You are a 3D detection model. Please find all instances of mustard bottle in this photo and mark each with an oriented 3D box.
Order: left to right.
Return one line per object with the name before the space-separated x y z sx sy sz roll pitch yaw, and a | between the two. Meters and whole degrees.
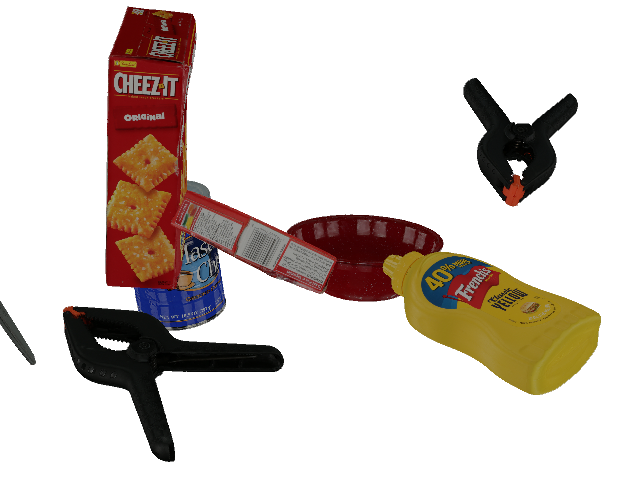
mustard bottle | 0.128 0.056 0.890 0.192 0.058 0.096 27 43 37

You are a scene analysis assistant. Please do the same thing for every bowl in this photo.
bowl | 0.044 0.021 1.094 0.162 0.055 0.162 2 18 -1

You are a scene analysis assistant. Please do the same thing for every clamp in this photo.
clamp | -0.150 0.108 0.980 0.210 0.036 0.164 28 39 32
clamp | 0.192 -0.107 1.090 0.120 0.039 0.171 12 45 14

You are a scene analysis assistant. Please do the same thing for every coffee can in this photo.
coffee can | -0.166 0.016 1.205 0.103 0.140 0.103 -5 26 2

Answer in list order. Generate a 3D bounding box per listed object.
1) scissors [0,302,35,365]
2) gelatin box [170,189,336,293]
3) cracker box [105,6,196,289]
scissors | -0.338 0.027 1.072 0.016 0.201 0.096 -26 27 22
gelatin box | -0.044 0.002 0.712 0.073 0.030 0.089 24 -2 45
cracker box | -0.154 -0.087 0.974 0.072 0.214 0.164 4 26 -7
